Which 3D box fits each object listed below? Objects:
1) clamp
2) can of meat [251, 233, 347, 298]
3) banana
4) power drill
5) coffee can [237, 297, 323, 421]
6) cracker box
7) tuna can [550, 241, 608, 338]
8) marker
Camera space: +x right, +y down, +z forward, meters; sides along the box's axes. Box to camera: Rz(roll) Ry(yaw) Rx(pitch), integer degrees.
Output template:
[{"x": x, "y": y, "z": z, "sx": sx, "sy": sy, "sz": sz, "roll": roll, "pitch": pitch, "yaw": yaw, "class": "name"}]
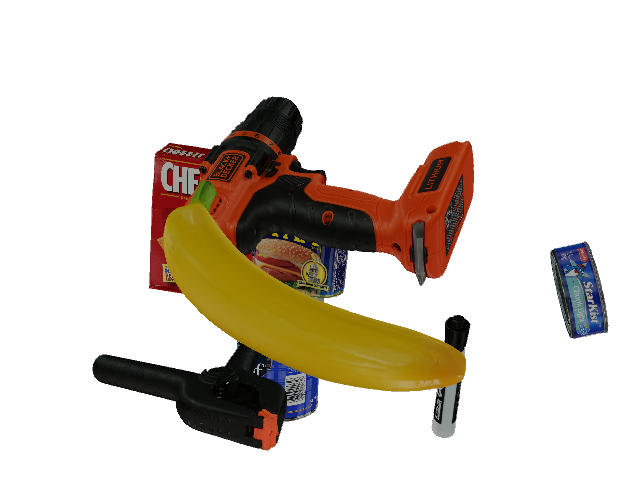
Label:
[{"x": -0.083, "y": 0.128, "z": 0.934, "sx": 0.164, "sy": 0.036, "sz": 0.210, "roll": -8, "pitch": 16, "yaw": -36, "class": "clamp"}, {"x": -0.020, "y": 0.006, "z": 1.073, "sx": 0.102, "sy": 0.084, "sz": 0.057, "roll": 13, "pitch": 18, "yaw": 25, "class": "can of meat"}, {"x": -0.020, "y": 0.028, "z": 0.547, "sx": 0.198, "sy": 0.037, "sz": 0.069, "roll": 35, "pitch": 63, "yaw": 29, "class": "banana"}, {"x": 0.009, "y": -0.040, "z": 0.748, "sx": 0.188, "sy": 0.057, "sz": 0.184, "roll": 5, "pitch": 41, "yaw": 19, "class": "power drill"}, {"x": -0.050, "y": 0.131, "z": 1.280, "sx": 0.103, "sy": 0.140, "sz": 0.103, "roll": 3, "pitch": 18, "yaw": -1, "class": "coffee can"}, {"x": -0.163, "y": -0.023, "z": 1.572, "sx": 0.164, "sy": 0.214, "sz": 0.072, "roll": 9, "pitch": 21, "yaw": 10, "class": "cracker box"}, {"x": 0.236, "y": 0.046, "z": 0.978, "sx": 0.034, "sy": 0.086, "sz": 0.086, "roll": -12, "pitch": -2, "yaw": 8, "class": "tuna can"}, {"x": 0.101, "y": 0.106, "z": 0.832, "sx": 0.020, "sy": 0.121, "sz": 0.020, "roll": 1, "pitch": 37, "yaw": -1, "class": "marker"}]
